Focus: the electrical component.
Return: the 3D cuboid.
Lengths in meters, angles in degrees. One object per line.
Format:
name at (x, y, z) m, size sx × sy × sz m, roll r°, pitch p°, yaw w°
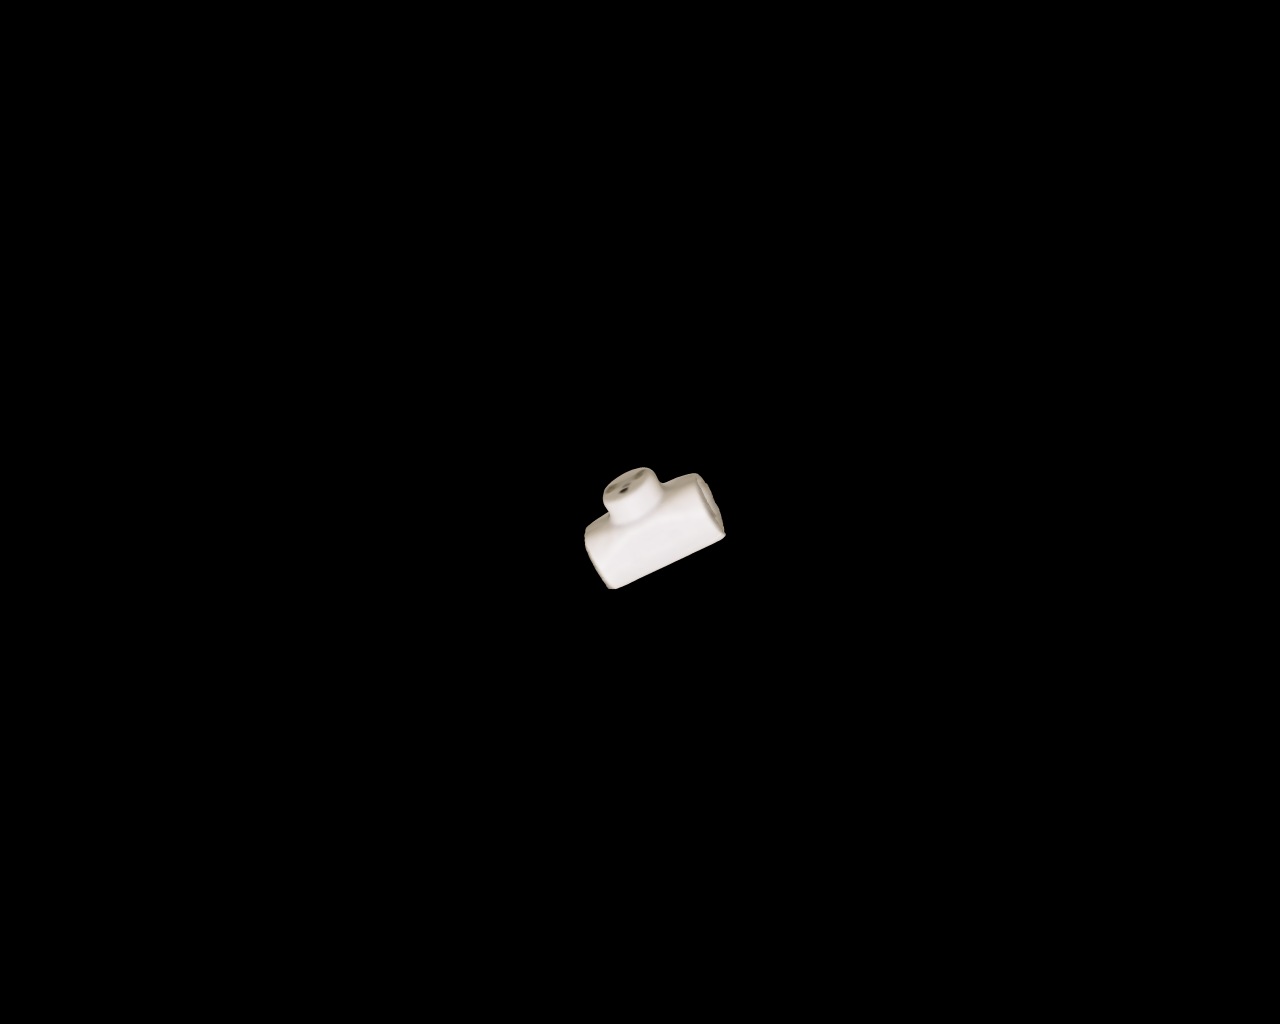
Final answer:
electrical component at (0.001, -0.003, 0.650) m, size 0.077 × 0.079 × 0.044 m, roll -26°, pitch 21°, yaw 11°
